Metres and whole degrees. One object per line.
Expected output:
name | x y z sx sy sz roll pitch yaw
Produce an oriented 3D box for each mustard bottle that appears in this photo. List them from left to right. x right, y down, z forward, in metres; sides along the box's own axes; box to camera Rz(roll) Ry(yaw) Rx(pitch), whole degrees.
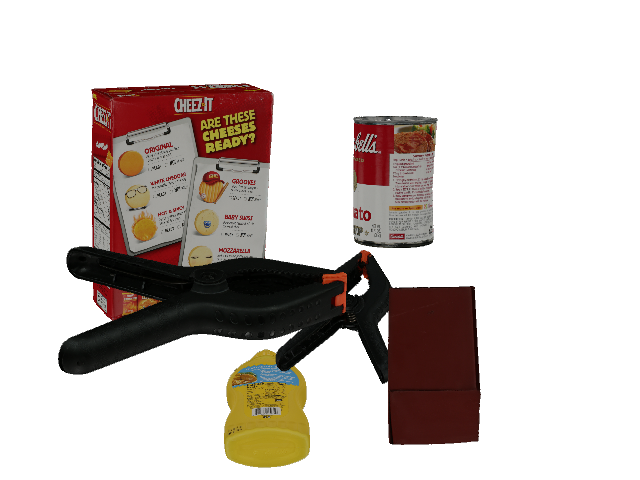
mustard bottle | -0.064 0.188 1.265 0.096 0.058 0.191 -3 27 -2

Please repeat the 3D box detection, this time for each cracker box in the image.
cracker box | -0.136 -0.041 1.033 0.163 0.214 0.072 -7 19 -30

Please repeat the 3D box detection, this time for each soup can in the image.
soup can | 0.061 -0.049 0.871 0.068 0.102 0.068 0 10 0

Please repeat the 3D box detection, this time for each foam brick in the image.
foam brick | 0.065 0.071 0.615 0.051 0.078 0.053 0 -44 5

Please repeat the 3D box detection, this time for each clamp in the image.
clamp | -0.087 0.038 0.766 0.209 0.036 0.165 -5 25 -16
clamp | 0.039 0.080 1.104 0.120 0.171 0.039 16 -39 18
